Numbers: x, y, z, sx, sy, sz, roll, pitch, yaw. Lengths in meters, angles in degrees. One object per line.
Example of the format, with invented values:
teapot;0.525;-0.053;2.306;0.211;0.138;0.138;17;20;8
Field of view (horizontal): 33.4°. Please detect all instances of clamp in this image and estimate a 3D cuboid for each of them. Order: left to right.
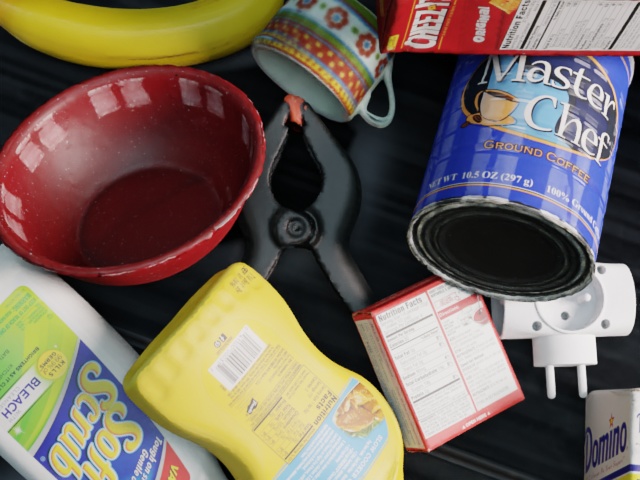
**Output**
clamp;-0.004;0.001;0.646;0.120;0.039;0.171;8;88;-6

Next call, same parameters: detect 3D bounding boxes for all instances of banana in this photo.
banana;-0.105;-0.138;0.669;0.197;0.037;0.069;-11;63;-4

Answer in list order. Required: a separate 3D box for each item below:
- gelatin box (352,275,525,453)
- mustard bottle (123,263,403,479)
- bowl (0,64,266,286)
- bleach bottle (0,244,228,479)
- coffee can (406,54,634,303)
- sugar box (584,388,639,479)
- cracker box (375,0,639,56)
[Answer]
gelatin box;0.069;0.068;0.624;0.073;0.030;0.089;-23;91;-25
mustard bottle;-0.011;0.109;0.598;0.191;0.058;0.096;44;65;-8
bowl;-0.106;-0.028;0.619;0.162;0.055;0.162;-5;50;6
bleach bottle;-0.112;0.116;0.614;0.251;0.068;0.102;41;82;3
coffee can;0.115;-0.050;0.603;0.103;0.103;0.140;18;62;2
sugar box;0.176;0.172;0.594;0.048;0.093;0.176;1;80;-2
cracker box;0.134;-0.181;0.569;0.213;0.072;0.164;0;68;-4
